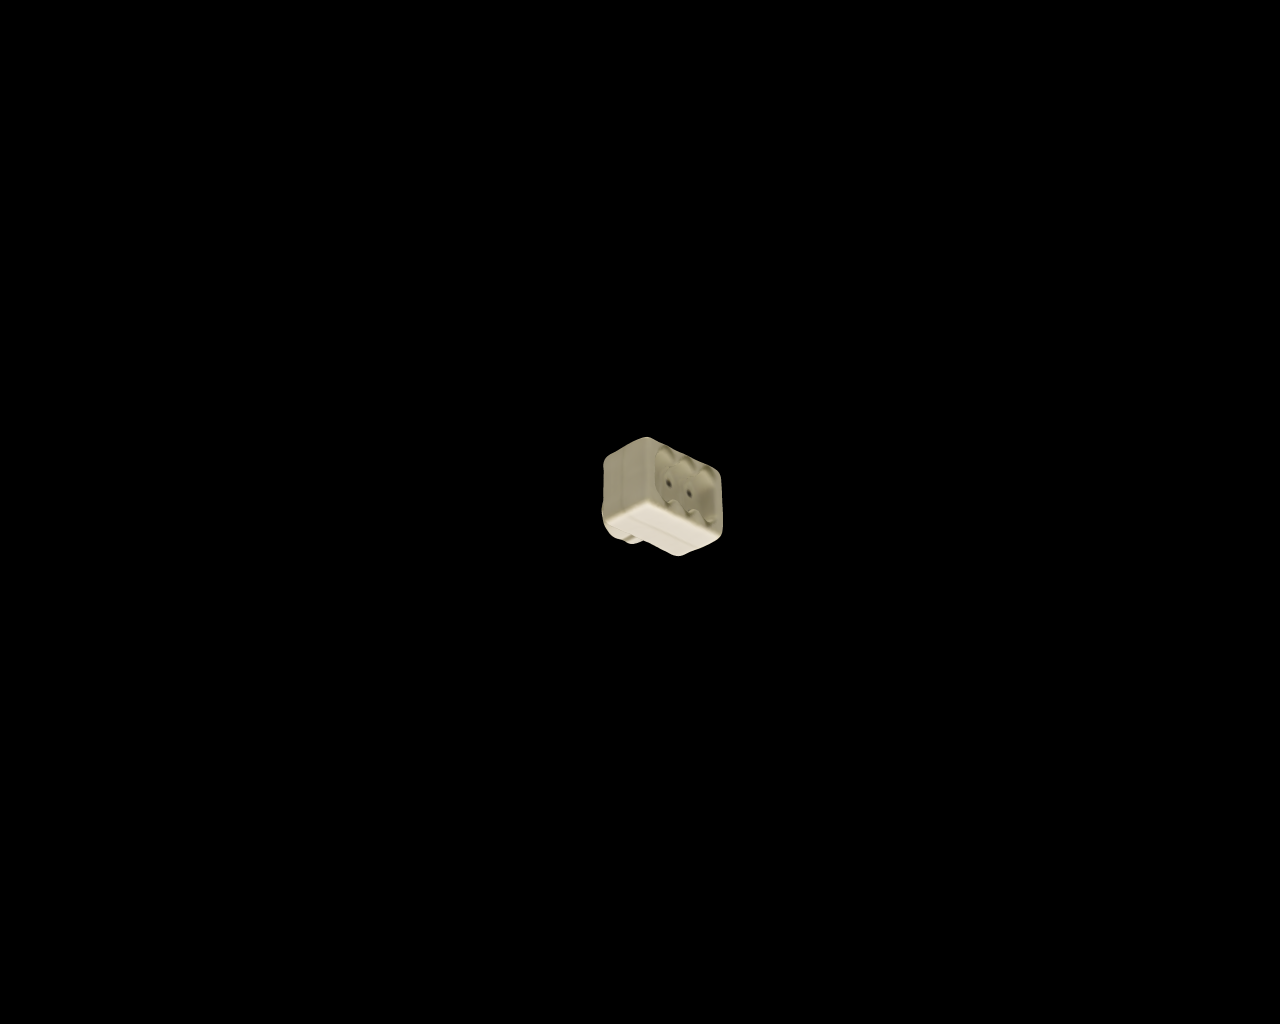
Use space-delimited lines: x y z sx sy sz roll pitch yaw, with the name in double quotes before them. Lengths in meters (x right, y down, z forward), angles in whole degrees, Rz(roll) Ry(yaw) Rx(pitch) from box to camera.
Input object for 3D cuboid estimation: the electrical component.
"electrical component" 0.001 -0.003 0.650 0.065 0.047 0.076 25 -37 -38
